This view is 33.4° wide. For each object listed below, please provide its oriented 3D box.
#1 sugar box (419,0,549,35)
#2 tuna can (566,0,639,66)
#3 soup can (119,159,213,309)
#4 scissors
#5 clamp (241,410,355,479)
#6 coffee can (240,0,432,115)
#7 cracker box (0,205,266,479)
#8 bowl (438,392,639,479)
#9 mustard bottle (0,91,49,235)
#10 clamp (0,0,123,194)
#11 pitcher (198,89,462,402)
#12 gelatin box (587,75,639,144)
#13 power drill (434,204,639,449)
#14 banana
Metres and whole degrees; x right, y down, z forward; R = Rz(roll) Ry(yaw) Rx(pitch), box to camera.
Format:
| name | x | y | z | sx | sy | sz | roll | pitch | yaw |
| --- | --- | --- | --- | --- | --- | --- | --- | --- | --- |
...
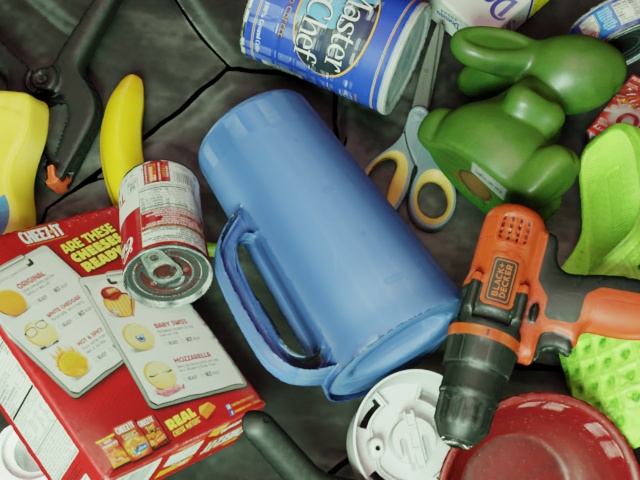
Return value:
| name | x | y | z | sx | sy | sz | roll | pitch | yaw |
| --- | --- | --- | --- | --- | --- | --- | --- | --- | --- |
| sugar box | 0.180 | -0.258 | 0.998 | 0.176 | 0.048 | 0.093 | -42 | 73 | -15 |
| tuna can | 0.263 | -0.182 | 0.945 | 0.086 | 0.086 | 0.034 | -19 | 71 | -7 |
| soup can | -0.122 | -0.006 | 0.836 | 0.068 | 0.068 | 0.102 | -10 | 46 | -3 |
| scissors | 0.101 | -0.092 | 0.942 | 0.096 | 0.016 | 0.201 | 28 | 76 | 7 |
| clamp | -0.008 | 0.204 | 0.807 | 0.171 | 0.120 | 0.039 | 35 | 44 | -4 |
| coffee can | 0.015 | -0.184 | 0.940 | 0.140 | 0.103 | 0.102 | 24 | 71 | 10 |
| cracker box | -0.170 | 0.086 | 0.814 | 0.163 | 0.072 | 0.214 | -19 | 63 | -49 |
| bowl | 0.154 | 0.191 | 0.790 | 0.162 | 0.055 | 0.162 | 1 | 86 | -12 |
| mustard bottle | -0.283 | -0.027 | 0.895 | 0.096 | 0.058 | 0.191 | 1 | 81 | 18 |
| clamp | -0.236 | -0.145 | 0.961 | 0.164 | 0.036 | 0.210 | -18 | 71 | 2 |
| pitcher | -0.006 | 0.001 | 0.853 | 0.145 | 0.149 | 0.243 | -38 | 68 | 9 |
| gelatin box | 0.291 | -0.095 | 0.931 | 0.089 | 0.030 | 0.073 | 33 | 72 | 27 |
| power drill | 0.184 | 0.078 | 0.750 | 0.187 | 0.057 | 0.184 | 16 | 72 | 6 |
| banana | -0.154 | -0.056 | 0.931 | 0.069 | 0.037 | 0.198 | -18 | 70 | -26 |
